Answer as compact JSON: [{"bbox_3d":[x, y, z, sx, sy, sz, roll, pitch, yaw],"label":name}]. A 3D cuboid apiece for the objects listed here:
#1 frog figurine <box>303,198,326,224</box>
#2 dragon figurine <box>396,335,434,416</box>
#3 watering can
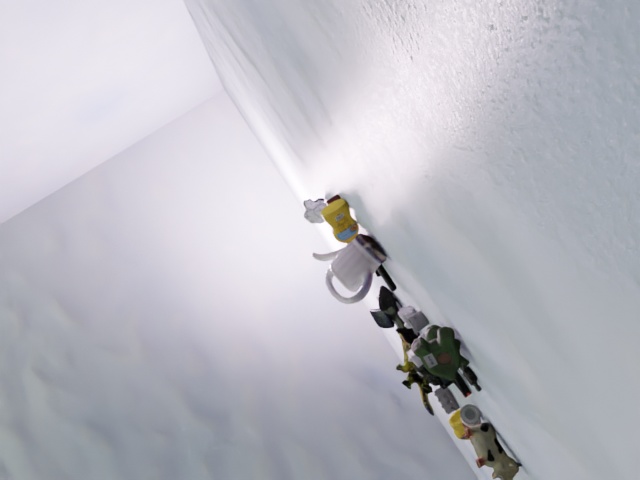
[{"bbox_3d":[0.007,-0.110,2.194,0.136,0.122,0.162,18,15,-40],"label":"frog figurine"},{"bbox_3d":[0.432,0.562,2.303,0.121,0.404,0.248,-16,25,19],"label":"dragon figurine"},{"bbox_3d":[0.091,0.068,1.718,0.102,0.223,0.354,39,7,-35],"label":"watering can"}]
